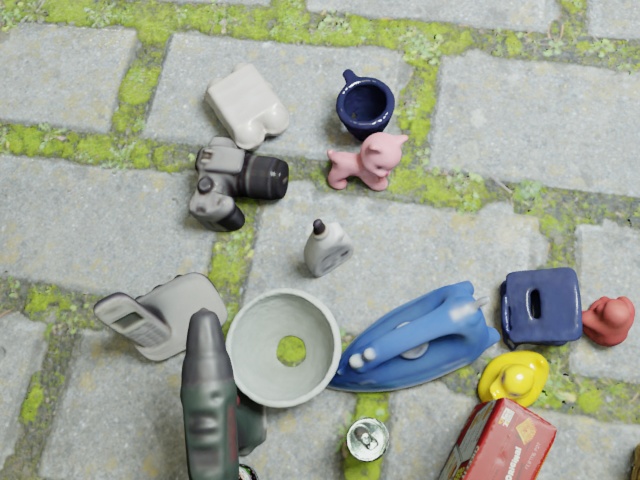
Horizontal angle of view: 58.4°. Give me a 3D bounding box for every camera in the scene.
[{"bbox_3d":[-0.125,-0.091,0.908,0.136,0.101,0.143,8,73,9],"label":"camera"}]

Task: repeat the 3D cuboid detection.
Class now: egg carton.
[{"bbox_3d":[-0.122,-0.226,0.967,0.107,0.069,0.150,-34,72,-5],"label":"egg carton"}]

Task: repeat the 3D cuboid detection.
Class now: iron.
[{"bbox_3d":[0.117,0.141,0.784,0.258,0.141,0.118,-25,71,-2],"label":"iron"}]

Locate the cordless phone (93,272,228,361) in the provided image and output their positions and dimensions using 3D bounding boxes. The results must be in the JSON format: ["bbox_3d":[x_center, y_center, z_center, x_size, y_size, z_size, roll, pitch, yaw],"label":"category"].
[{"bbox_3d":[-0.223,0.098,0.813,0.147,0.185,0.094,-32,71,-4],"label":"cordless phone"}]

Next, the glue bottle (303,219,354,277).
[{"bbox_3d":[0.008,0.003,0.824,0.078,0.173,0.037,-32,71,-4],"label":"glue bottle"}]

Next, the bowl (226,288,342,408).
[{"bbox_3d":[-0.049,0.159,0.832,0.167,0.075,0.167,-2,72,6],"label":"bowl"}]

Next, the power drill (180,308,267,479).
[{"bbox_3d":[-0.127,0.219,0.751,0.075,0.208,0.229,-7,72,5],"label":"power drill"}]

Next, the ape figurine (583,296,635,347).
[{"bbox_3d":[0.400,0.106,0.790,0.077,0.092,0.076,-1,72,6],"label":"ape figurine"}]

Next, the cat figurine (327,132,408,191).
[{"bbox_3d":[0.072,-0.128,0.889,0.127,0.118,0.067,1,72,7],"label":"cat figurine"}]

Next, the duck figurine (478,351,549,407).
[{"bbox_3d":[0.269,0.190,0.781,0.104,0.086,0.077,-32,71,-4],"label":"duck figurine"}]

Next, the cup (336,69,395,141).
[{"bbox_3d":[0.068,-0.211,0.928,0.091,0.095,0.117,-26,71,-2],"label":"cup"}]

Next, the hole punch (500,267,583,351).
[{"bbox_3d":[0.307,0.097,0.804,0.101,0.091,0.108,0,72,7],"label":"hole punch"}]
